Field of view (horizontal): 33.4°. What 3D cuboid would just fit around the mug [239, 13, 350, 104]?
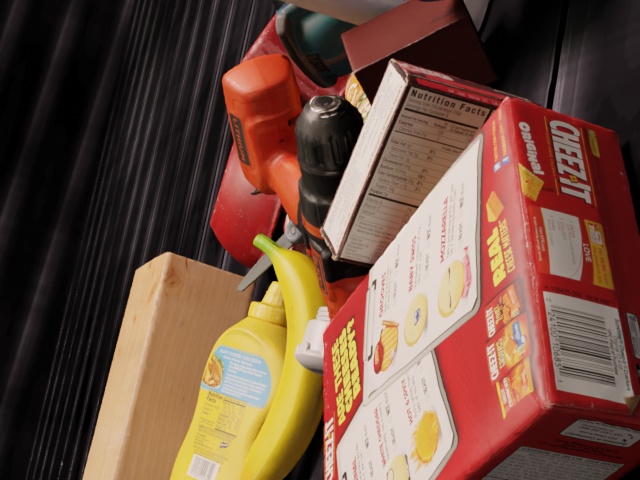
[{"bbox_3d":[-0.022,-0.131,0.865,0.093,0.081,0.117,-50,8,32],"label":"mug"}]

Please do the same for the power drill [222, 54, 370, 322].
[{"bbox_3d":[-0.009,-0.047,0.699,0.188,0.057,0.184,-121,16,-48],"label":"power drill"}]

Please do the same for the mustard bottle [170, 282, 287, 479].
[{"bbox_3d":[-0.057,0.127,0.848,0.096,0.058,0.191,9,81,47],"label":"mustard bottle"}]

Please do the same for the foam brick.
[{"bbox_3d":[0.061,-0.112,0.653,0.078,0.051,0.053,-24,37,12],"label":"foam brick"}]

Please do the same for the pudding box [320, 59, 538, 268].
[{"bbox_3d":[0.062,-0.034,0.588,0.039,0.090,0.114,-112,40,-60],"label":"pudding box"}]

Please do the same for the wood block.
[{"bbox_3d":[-0.134,0.128,0.943,0.090,0.090,0.206,-24,51,59],"label":"wood block"}]

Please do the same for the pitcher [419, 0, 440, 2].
[{"bbox_3d":[0.056,-0.258,0.568,0.145,0.149,0.243,-174,68,-84],"label":"pitcher"}]

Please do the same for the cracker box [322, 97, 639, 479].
[{"bbox_3d":[0.072,0.064,0.518,0.214,0.072,0.164,123,155,-46],"label":"cracker box"}]

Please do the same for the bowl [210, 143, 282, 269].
[{"bbox_3d":[-0.061,-0.049,0.969,0.162,0.055,0.162,-164,91,-85],"label":"bowl"}]

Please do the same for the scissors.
[{"bbox_3d":[-0.005,0.001,0.817,0.202,0.016,0.096,-59,46,33],"label":"scissors"}]

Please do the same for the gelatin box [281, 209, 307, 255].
[{"bbox_3d":[-0.002,-0.031,0.871,0.073,0.030,0.089,-102,32,-54],"label":"gelatin box"}]

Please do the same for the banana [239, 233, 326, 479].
[{"bbox_3d":[-0.021,0.094,0.789,0.070,0.037,0.198,-1,81,33],"label":"banana"}]

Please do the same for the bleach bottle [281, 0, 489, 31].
[{"bbox_3d":[-0.011,-0.201,0.673,0.068,0.250,0.102,-175,99,-72],"label":"bleach bottle"}]
